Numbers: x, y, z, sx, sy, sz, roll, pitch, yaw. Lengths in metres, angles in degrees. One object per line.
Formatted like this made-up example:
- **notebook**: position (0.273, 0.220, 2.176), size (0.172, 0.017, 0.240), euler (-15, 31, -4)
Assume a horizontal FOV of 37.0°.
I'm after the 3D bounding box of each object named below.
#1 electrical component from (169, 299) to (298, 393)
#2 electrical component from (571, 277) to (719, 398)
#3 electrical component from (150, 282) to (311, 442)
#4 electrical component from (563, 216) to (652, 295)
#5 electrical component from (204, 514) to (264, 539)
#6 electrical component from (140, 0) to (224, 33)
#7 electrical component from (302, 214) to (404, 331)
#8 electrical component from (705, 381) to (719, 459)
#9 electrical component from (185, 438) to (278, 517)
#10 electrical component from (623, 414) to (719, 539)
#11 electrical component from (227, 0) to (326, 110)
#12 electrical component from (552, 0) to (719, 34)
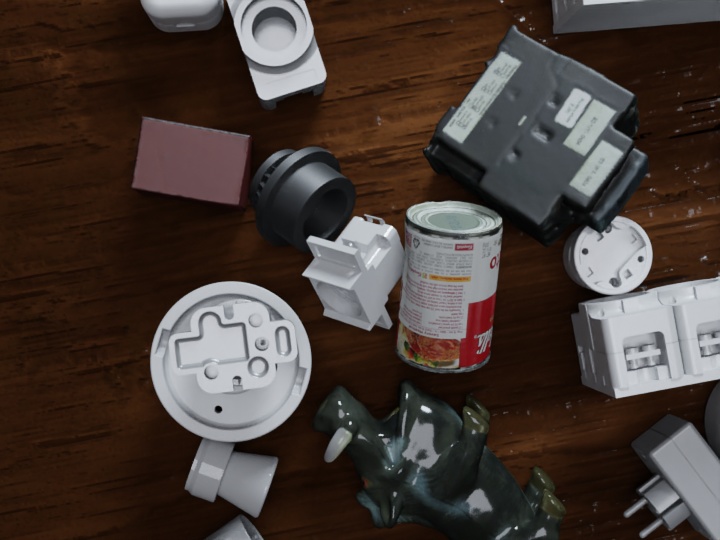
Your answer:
- **electrical component**: position (-0.080, 0.048, 0.692), size (0.078, 0.057, 0.058), euler (-7, 90, -3)
- **electrical component**: position (0.234, 0.041, 0.753), size (0.150, 0.089, 0.061), euler (-10, 90, -3)
- **electrical component**: position (-0.088, 0.062, 0.752), size (0.108, 0.060, 0.108), euler (0, 90, -3)
- **electrical component**: position (0.175, -0.010, 0.771), size (0.055, 0.047, 0.055), euler (0, 90, -3)
- **electrical component**: position (-0.094, 0.227, 0.760), size (0.077, 0.044, 0.079), euler (-35, 92, -2)
- **electrical component**: position (-0.127, -0.220, 0.751), size (0.054, 0.059, 0.095), euler (-4, 90, -3)
- **electrical component**: position (0.000, 0.000, 0.750), size (0.042, 0.081, 0.063), euler (16, 58, 33)
- **electrical component**: position (0.299, 0.112, 0.768), size (0.099, 0.064, 0.099), euler (0, 90, -3)
- **electrical component**: position (-0.091, 0.145, 0.760), size (0.055, 0.045, 0.045), euler (20, 89, -2)
- **electrical component**: position (0.225, 0.161, 0.773), size (0.076, 0.047, 0.083), euler (-38, 92, -2)
- **electrical component**: position (-0.060, -0.165, 0.756), size (0.050, 0.056, 0.089), euler (-18, 91, -3)
- **electrical component**: position (0.216, -0.211, 0.752), size (0.150, 0.089, 0.061), euler (-5, 90, -3)
